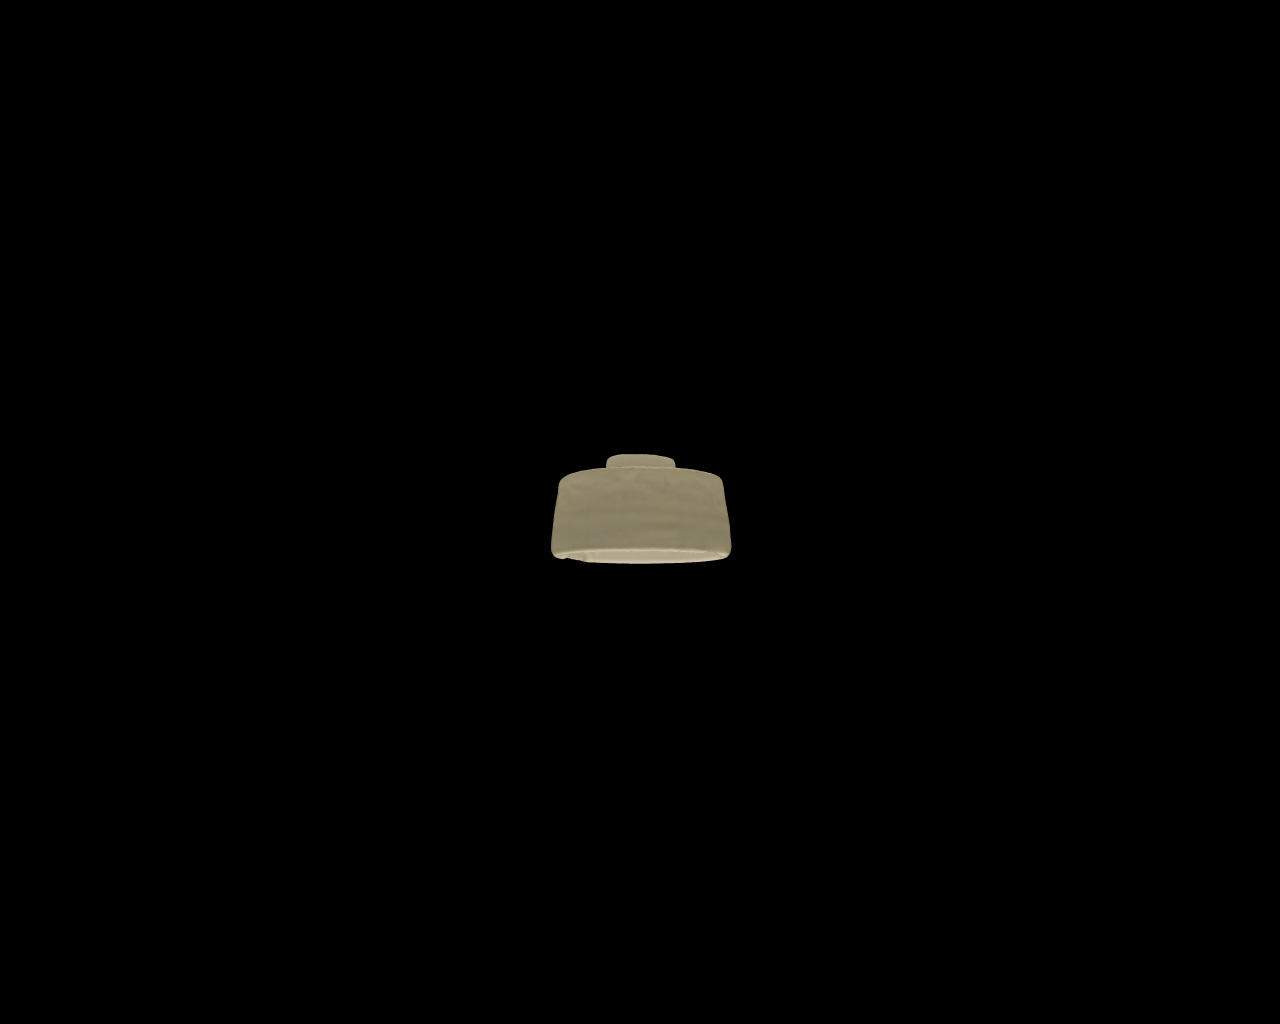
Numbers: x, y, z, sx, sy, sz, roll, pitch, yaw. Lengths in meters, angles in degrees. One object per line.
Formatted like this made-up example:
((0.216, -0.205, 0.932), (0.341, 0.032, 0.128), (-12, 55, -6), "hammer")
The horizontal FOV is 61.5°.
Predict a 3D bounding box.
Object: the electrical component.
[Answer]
((0.001, -0.003, 0.650), (0.108, 0.060, 0.108), (0, -7, 0), "electrical component")
